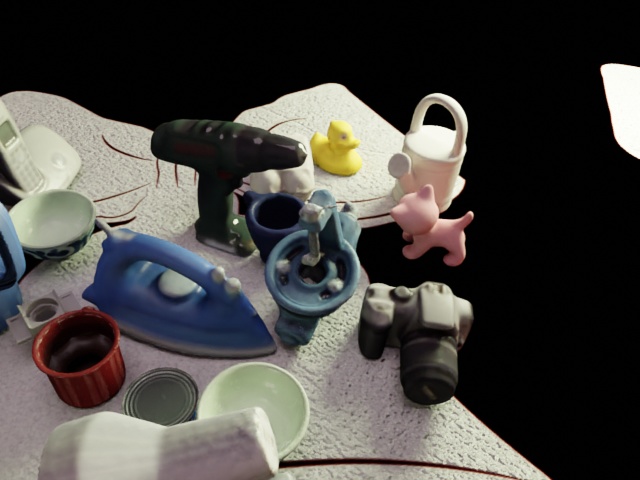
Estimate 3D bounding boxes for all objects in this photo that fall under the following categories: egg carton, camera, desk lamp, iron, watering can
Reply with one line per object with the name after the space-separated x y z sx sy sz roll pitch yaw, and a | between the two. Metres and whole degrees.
-0.065 -0.122 0.964 0.107 0.069 0.150 -1 45 -6 | egg carton
0.120 0.124 0.712 0.143 0.101 0.137 7 45 2 | camera
-0.115 0.225 0.506 0.203 0.214 0.117 -6 46 -11 | desk lamp
-0.172 0.057 0.721 0.258 0.141 0.119 17 46 12 | iron
0.177 -0.137 0.914 0.100 0.194 0.173 20 46 14 | watering can

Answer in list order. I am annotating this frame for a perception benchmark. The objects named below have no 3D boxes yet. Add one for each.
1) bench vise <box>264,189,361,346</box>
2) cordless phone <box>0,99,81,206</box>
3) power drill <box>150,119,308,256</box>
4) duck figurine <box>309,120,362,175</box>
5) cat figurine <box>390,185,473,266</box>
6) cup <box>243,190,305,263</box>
-0.005 0.001 0.738 0.121 0.220 0.207 6 45 1 | bench vise
-0.447 -0.148 0.870 0.094 0.185 0.147 8 45 3 | cordless phone
-0.127 -0.080 0.816 0.229 0.208 0.076 17 46 12 | power drill
0.029 -0.173 1.012 0.104 0.086 0.078 30 50 23 | duck figurine
0.165 -0.028 0.857 0.127 0.118 0.067 7 45 2 | cat figurine
-0.071 -0.013 0.835 0.117 0.095 0.092 36 52 27 | cup
